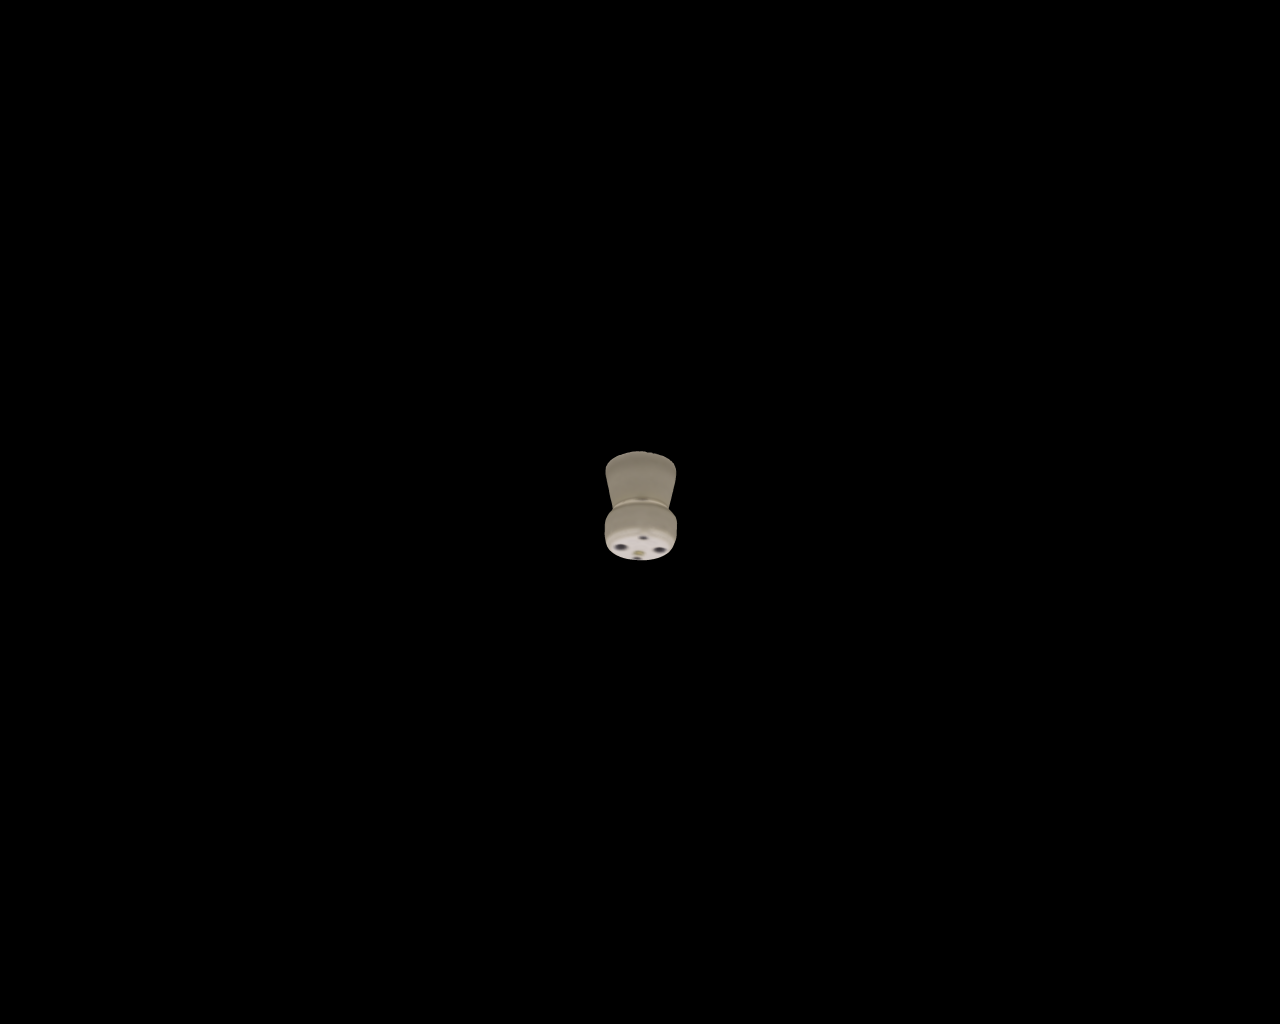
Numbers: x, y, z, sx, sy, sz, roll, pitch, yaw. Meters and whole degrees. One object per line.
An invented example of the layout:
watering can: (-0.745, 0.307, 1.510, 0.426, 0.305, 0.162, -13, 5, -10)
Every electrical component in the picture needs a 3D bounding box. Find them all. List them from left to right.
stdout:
electrical component: (0.001, -0.003, 0.650, 0.045, 0.055, 0.044, 0, -27, 0)
